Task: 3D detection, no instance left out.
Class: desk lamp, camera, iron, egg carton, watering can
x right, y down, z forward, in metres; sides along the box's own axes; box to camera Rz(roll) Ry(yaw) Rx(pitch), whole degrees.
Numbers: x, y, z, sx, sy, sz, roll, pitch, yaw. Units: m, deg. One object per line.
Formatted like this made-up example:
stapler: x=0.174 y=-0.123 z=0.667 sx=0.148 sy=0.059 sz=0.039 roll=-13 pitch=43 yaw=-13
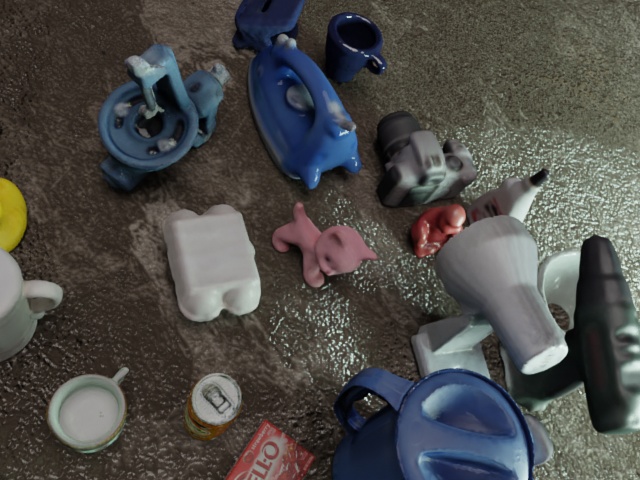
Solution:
desk lamp: x=0.204 y=0.103 z=0.707 sx=0.118 sy=0.213 sz=0.203 roll=-4 pitch=65 yaw=-20
camera: x=0.154 y=-0.134 z=0.878 sx=0.143 sy=0.100 sz=0.136 roll=-9 pitch=67 yaw=-22
iron: x=-0.029 y=-0.210 z=0.832 sx=0.119 sy=0.141 sz=0.258 roll=-23 pitch=73 yaw=-27
egg carton: x=-0.134 y=0.027 z=0.716 sx=0.107 sy=0.069 sz=0.150 roll=-10 pitch=67 yaw=-23
watering can: x=-0.351 y=0.052 z=0.557 sx=0.173 sy=0.194 sz=0.101 roll=-21 pitch=72 yaw=-26

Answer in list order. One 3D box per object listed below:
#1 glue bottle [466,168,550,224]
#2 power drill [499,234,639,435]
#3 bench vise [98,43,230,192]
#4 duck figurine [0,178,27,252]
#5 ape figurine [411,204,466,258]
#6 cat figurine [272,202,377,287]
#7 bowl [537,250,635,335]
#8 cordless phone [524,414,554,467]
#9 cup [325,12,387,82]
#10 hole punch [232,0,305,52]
glue bottle: x=0.278 y=-0.055 z=0.836 sx=0.037 sy=0.173 sz=0.078 roll=-13 pitch=68 yaw=-23
power drill: x=0.320 y=0.135 z=0.732 sx=0.076 sy=0.208 sz=0.229 roll=3 pitch=63 yaw=-17
bench vise: x=-0.196 y=-0.182 z=0.715 sx=0.121 sy=0.219 sz=0.207 roll=24 pitch=59 yaw=-5
duck figurine: x=-0.383 y=-0.034 z=0.655 sx=0.077 sy=0.086 sz=0.104 roll=16 pitch=60 yaw=-10
ape figurine: x=0.178 y=-0.021 z=0.832 sx=0.078 sy=0.092 sz=0.076 roll=20 pitch=59 yaw=-8
cat figurine: x=0.007 y=0.003 z=0.748 sx=0.127 sy=0.117 sz=0.067 roll=45 pitch=59 yaw=7
bowl: x=0.372 y=0.103 z=0.844 sx=0.168 sy=0.074 sz=0.167 roll=8 pitch=62 yaw=-15
cordless phone: x=0.205 y=0.271 z=0.636 sx=0.094 sy=0.185 sz=0.147 roll=-21 pitch=72 yaw=-26
cup: x=0.054 y=-0.295 z=0.931 sx=0.092 sy=0.095 sz=0.117 roll=-37 pitch=79 yaw=-30
hole punch: x=-0.081 y=-0.361 z=0.921 sx=0.101 sy=0.091 sz=0.109 roll=20 pitch=59 yaw=-7
